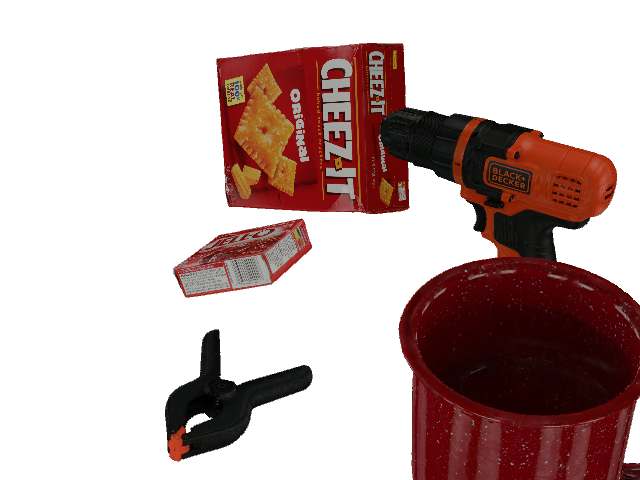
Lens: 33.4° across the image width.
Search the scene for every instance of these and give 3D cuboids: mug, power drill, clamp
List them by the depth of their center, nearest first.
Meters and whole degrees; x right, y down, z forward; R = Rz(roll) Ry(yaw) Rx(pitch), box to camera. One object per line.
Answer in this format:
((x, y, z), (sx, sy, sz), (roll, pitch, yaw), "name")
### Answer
((0.088, 0.067, 0.406), (0.117, 0.081, 0.093), (6, 36, 11), "mug")
((0.123, -0.002, 0.812), (0.185, 0.188, 0.057), (20, 35, 31), "power drill")
((-0.100, 0.144, 1.018), (0.120, 0.039, 0.171), (20, 32, 29), "clamp")

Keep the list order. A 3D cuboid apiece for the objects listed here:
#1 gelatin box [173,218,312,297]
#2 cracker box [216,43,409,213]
((-0.062, 0.014, 0.858), (0.089, 0.030, 0.073), (-10, 17, 31), "gelatin box")
((-0.013, -0.113, 1.093), (0.071, 0.164, 0.214), (-10, 10, -43), "cracker box")
